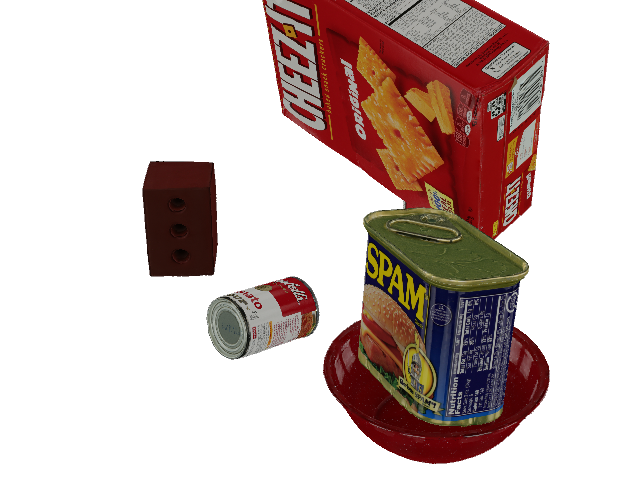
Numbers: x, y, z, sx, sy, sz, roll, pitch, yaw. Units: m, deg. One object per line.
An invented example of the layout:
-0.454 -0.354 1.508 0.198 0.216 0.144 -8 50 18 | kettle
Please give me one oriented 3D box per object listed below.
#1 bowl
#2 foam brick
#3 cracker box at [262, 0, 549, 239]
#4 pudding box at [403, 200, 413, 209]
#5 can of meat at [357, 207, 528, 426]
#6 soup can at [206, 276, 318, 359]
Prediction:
0.083 0.112 0.777 0.162 0.055 0.162 -1 29 0 | bowl
-0.109 -0.018 0.842 0.053 0.078 0.051 -1 27 0 | foam brick
0.054 -0.111 0.764 0.072 0.164 0.214 -40 59 -22 | cracker box
0.096 -0.029 0.991 0.039 0.090 0.113 2 31 4 | pudding box
0.060 0.039 0.563 0.057 0.084 0.102 -5 23 -22 | can of meat
-0.061 0.081 1.123 0.102 0.068 0.069 -14 10 -43 | soup can
